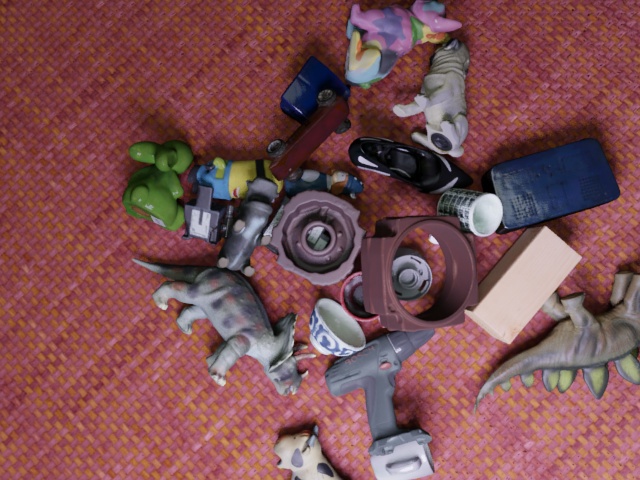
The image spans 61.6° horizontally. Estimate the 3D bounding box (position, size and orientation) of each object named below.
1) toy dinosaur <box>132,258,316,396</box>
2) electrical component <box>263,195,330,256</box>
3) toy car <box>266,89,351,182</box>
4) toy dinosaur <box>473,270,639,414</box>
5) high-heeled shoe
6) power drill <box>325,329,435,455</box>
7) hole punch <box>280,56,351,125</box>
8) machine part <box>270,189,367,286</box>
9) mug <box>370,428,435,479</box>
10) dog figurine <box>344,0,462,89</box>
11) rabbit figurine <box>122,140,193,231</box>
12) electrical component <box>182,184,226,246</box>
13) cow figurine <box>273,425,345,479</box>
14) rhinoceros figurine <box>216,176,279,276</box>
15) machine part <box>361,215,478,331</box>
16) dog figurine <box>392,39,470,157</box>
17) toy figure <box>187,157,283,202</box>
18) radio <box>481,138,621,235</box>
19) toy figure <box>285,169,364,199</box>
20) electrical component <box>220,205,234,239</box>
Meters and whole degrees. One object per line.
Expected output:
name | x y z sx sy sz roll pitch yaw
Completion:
toy dinosaur | -0.176 0.132 1.019 0.192 0.131 0.405 -37 80 -14
electrical component | -0.040 -0.006 1.051 0.134 0.058 0.115 33 89 4
toy car | -0.023 -0.196 1.017 0.202 0.089 0.053 -46 50 -7
toy dinosaur | 0.489 0.187 0.993 0.472 0.105 0.198 -19 88 5
high-heeled shoe | 0.176 -0.146 1.012 0.249 0.145 0.086 9 86 5
power drill | 0.132 0.269 0.977 0.232 0.085 0.207 -21 61 6
hole punch | -0.010 -0.283 1.063 0.116 0.092 0.142 35 83 1
machine part | -0.002 -0.003 0.994 0.179 0.056 0.179 0 83 3
mug | 0.148 0.406 0.985 0.107 0.109 0.080 -22 90 13
dog figurine | 0.161 -0.390 1.058 0.219 0.108 0.191 2 84 0
rabbit figurine | -0.313 -0.129 1.040 0.121 0.159 0.170 18 70 13
electrical component | -0.225 -0.054 1.045 0.075 0.048 0.119 10 110 4
cow figurine | -0.008 0.437 0.995 0.195 0.085 0.127 41 93 8
rhinoceros figurine | -0.130 -0.025 0.995 0.073 0.112 0.190 21 106 -16
machine part | 0.180 0.056 0.957 0.201 0.087 0.201 -2 91 -24
dog figurine | 0.261 -0.279 1.054 0.190 0.121 0.172 -49 119 -19
toy figure | -0.163 -0.121 1.056 0.180 0.082 0.089 8 85 5
radio | 0.437 -0.104 1.036 0.230 0.073 0.131 -16 83 -1
toy figure | 0.009 -0.109 1.057 0.155 0.057 0.064 -2 74 3
electrical component | -0.165 -0.021 1.056 0.063 0.021 0.094 7 91 -38
